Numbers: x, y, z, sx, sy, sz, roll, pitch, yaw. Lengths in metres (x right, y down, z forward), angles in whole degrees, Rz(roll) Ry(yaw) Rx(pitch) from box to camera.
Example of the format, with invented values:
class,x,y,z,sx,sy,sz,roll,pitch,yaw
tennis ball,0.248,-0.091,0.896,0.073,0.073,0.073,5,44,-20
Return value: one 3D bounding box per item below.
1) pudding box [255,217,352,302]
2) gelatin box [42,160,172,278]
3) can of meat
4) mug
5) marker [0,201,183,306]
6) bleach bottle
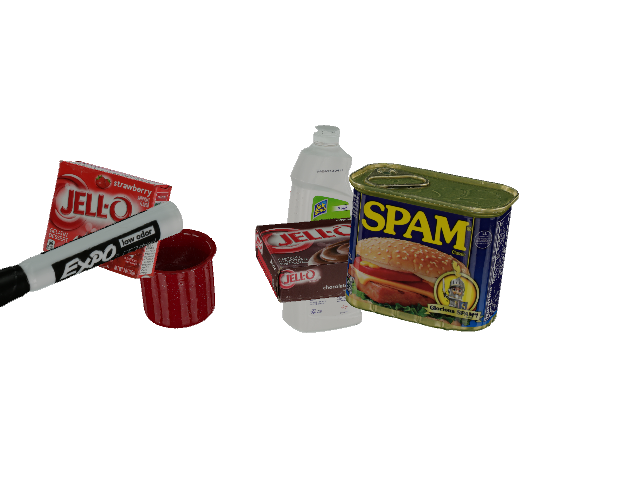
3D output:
class,x,y,z,sx,sy,sz,roll,pitch,yaw
pudding box,0.006,0.014,0.936,0.113,0.039,0.090,-4,26,-15
gelatin box,-0.165,-0.017,0.819,0.089,0.073,0.030,16,7,19
can of meat,0.066,0.004,0.669,0.102,0.084,0.057,13,22,23
mug,-0.170,0.040,1.207,0.117,0.081,0.093,26,41,36
marker,-0.128,0.008,0.566,0.120,0.020,0.020,-25,13,-31
bleach bottle,0.008,-0.016,1.311,0.102,0.251,0.068,-7,21,-31
